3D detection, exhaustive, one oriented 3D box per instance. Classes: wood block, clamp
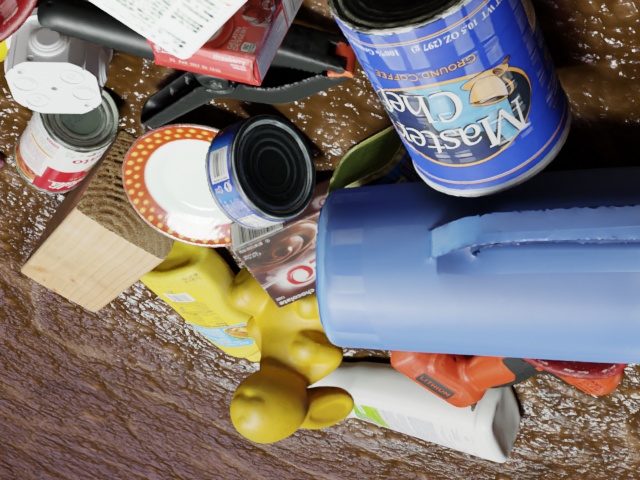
[{"bbox_3d":[-0.201,-0.010,1.011,0.090,0.090,0.206,32,151,-16],"label":"wood block"},{"bbox_3d":[-0.079,-0.127,0.739,0.210,0.036,0.164,-1,160,27],"label":"clamp"}]

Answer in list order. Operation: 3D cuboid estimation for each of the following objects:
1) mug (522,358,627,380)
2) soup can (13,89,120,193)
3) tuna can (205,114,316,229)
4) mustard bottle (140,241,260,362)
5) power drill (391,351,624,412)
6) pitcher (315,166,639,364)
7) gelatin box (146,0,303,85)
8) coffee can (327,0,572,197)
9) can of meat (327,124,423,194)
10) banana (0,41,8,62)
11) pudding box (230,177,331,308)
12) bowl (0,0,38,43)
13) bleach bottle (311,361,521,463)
[{"bbox_3d":[0.205,0.056,0.826,0.117,0.081,0.093,39,149,-27],"label":"mug"},{"bbox_3d":[-0.217,-0.088,0.910,0.068,0.068,0.102,32,151,-15],"label":"soup can"},{"bbox_3d":[-0.044,-0.053,0.822,0.086,0.086,0.034,40,146,-28],"label":"tuna can"},{"bbox_3d":[-0.102,0.072,1.112,0.096,0.058,0.191,-4,141,36],"label":"mustard bottle"},{"bbox_3d":[0.148,0.092,0.959,0.184,0.057,0.188,35,150,-21],"label":"power drill"},{"bbox_3d":[0.121,0.014,0.693,0.243,0.145,0.149,-1,122,10],"label":"pitcher"},{"bbox_3d":[-0.057,-0.143,0.668,0.073,0.089,0.030,15,151,16],"label":"gelatin box"},{"bbox_3d":[0.078,-0.107,0.616,0.103,0.102,0.140,4,147,32],"label":"coffee can"},{"bbox_3d":[0.065,-0.037,0.797,0.084,0.057,0.102,36,149,-19],"label":"can of meat"},{"bbox_3d":[-0.301,-0.173,0.867,0.198,0.037,0.069,2,122,31],"label":"banana"},{"bbox_3d":[-0.006,0.001,0.886,0.113,0.039,0.090,-22,136,13],"label":"pudding box"},{"bbox_3d":[-0.254,-0.194,0.672,0.162,0.055,0.162,-7,133,-8],"label":"bowl"},{"bbox_3d":[0.081,0.168,1.140,0.251,0.068,0.102,10,149,29],"label":"bleach bottle"}]
